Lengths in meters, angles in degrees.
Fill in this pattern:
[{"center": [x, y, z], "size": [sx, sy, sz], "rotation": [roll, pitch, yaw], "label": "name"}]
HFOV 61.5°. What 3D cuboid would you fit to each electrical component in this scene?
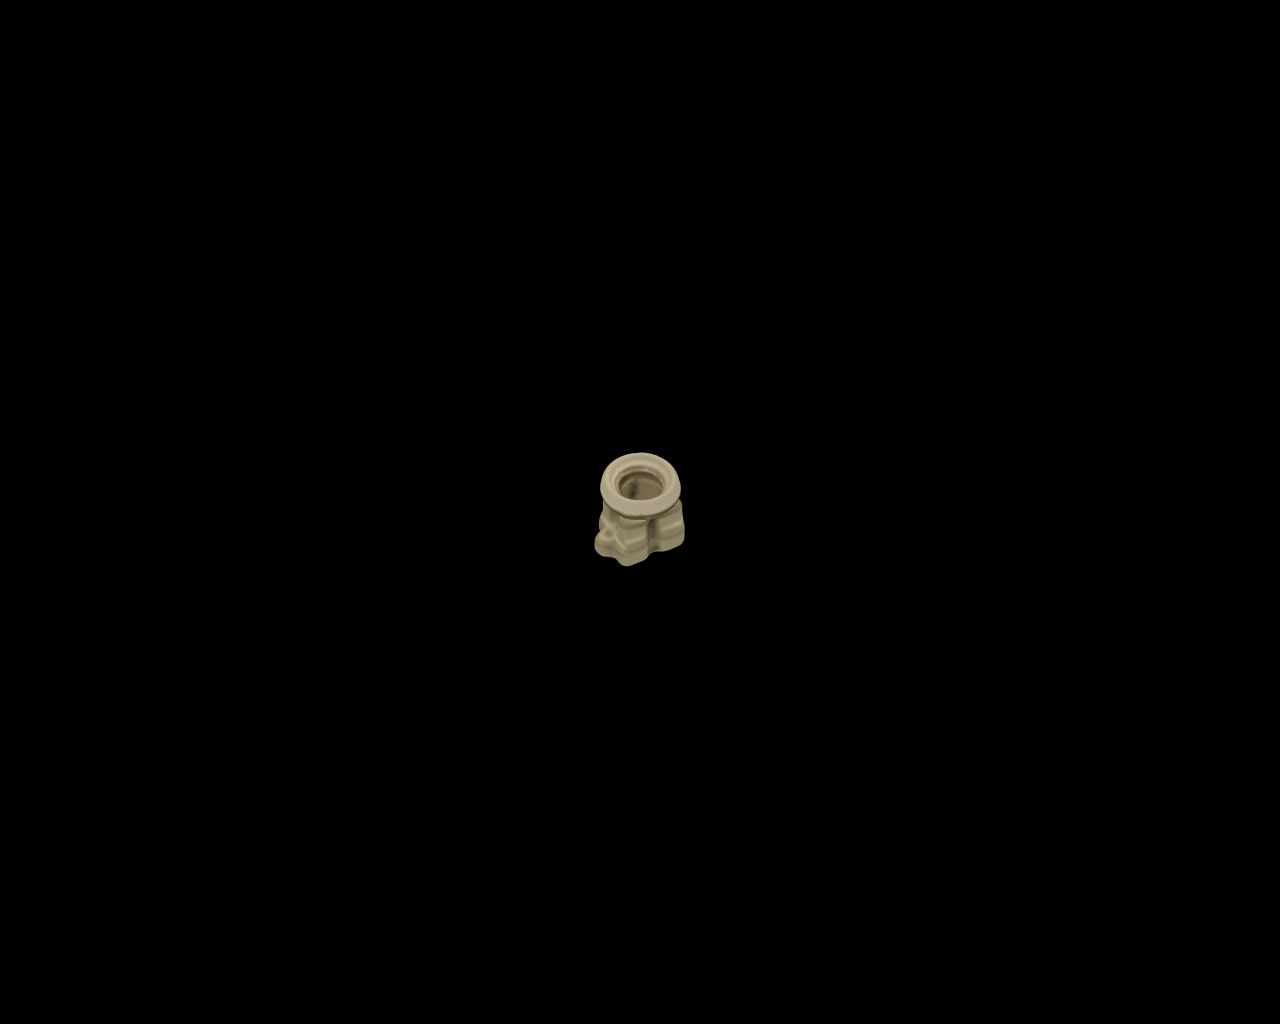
[{"center": [0.001, -0.003, 0.650], "size": [0.066, 0.048, 0.055], "rotation": [-22, -38, -18], "label": "electrical component"}]
